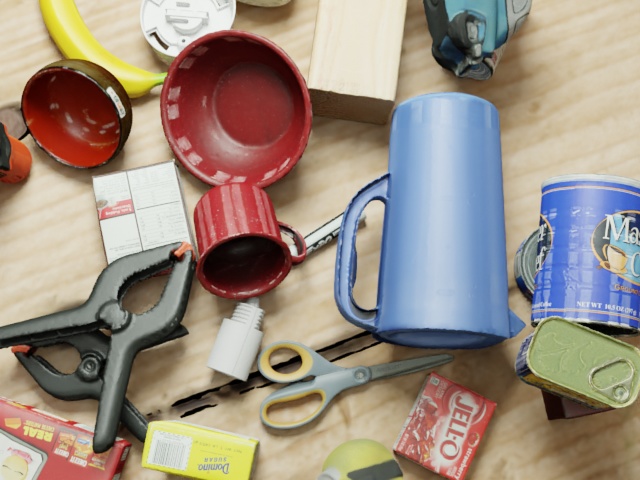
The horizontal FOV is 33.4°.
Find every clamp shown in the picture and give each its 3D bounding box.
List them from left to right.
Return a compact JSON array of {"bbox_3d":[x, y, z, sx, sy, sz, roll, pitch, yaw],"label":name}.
[{"bbox_3d":[-0.214,0.117,1.053,0.171,0.039,0.120,22,78,2],"label":"clamp"},{"bbox_3d":[-0.190,0.088,1.014,0.210,0.036,0.165,-39,72,-13],"label":"clamp"}]

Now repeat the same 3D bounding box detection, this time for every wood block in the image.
[{"bbox_3d":[0.041,-0.234,1.097,0.090,0.091,0.206,8,80,-1],"label":"wood block"}]

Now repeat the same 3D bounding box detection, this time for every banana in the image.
[{"bbox_3d":[-0.240,-0.211,1.113,0.198,0.037,0.069,45,70,5],"label":"banana"}]

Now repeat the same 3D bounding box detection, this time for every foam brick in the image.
[{"bbox_3d":[0.250,0.146,1.043,0.051,0.078,0.053,-11,80,-2],"label":"foam brick"}]

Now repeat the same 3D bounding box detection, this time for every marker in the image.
[{"bbox_3d":[-0.007,0.001,1.090,0.121,0.020,0.020,-32,83,-7],"label":"marker"}]

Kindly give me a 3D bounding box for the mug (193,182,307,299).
[{"bbox_3d":[-0.069,-0.001,1.048,0.117,0.093,0.081,5,43,-21],"label":"mug"}]

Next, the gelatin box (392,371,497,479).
[{"bbox_3d":[0.124,0.185,1.056,0.073,0.030,0.089,27,81,3],"label":"gelatin box"}]

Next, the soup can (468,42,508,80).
[{"bbox_3d":[0.170,-0.227,1.112,0.068,0.068,0.102,26,81,3],"label":"soup can"}]

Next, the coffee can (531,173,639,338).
[{"bbox_3d":[0.258,0.017,1.017,0.103,0.103,0.140,7,80,-1],"label":"coffee can"}]

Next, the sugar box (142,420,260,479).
[{"bbox_3d":[-0.104,0.194,0.974,0.093,0.176,0.048,12,78,1],"label":"sugar box"}]

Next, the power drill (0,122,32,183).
[{"bbox_3d":[-0.390,-0.076,1.019,0.188,0.184,0.057,-10,81,6],"label":"power drill"}]

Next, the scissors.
[{"bbox_3d":[0.025,0.122,1.072,0.201,0.016,0.096,-26,82,-6],"label":"scissors"}]

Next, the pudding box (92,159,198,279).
[{"bbox_3d":[-0.177,-0.018,1.079,0.090,0.039,0.113,-12,83,-5],"label":"pudding box"}]

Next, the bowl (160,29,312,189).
[{"bbox_3d":[-0.077,-0.132,1.074,0.162,0.055,0.162,5,106,17],"label":"bowl"}]

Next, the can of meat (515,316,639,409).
[{"bbox_3d":[0.232,0.115,0.966,0.102,0.084,0.057,22,78,5],"label":"can of meat"}]

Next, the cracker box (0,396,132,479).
[{"bbox_3d":[-0.292,0.267,1.009,0.164,0.072,0.213,19,81,3],"label":"cracker box"}]

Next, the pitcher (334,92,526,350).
[{"bbox_3d":[0.110,-0.016,1.043,0.145,0.149,0.243,-8,73,37],"label":"pitcher"}]

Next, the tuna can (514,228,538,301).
[{"bbox_3d":[0.242,0.027,1.086,0.086,0.034,0.086,0,80,-2],"label":"tuna can"}]
